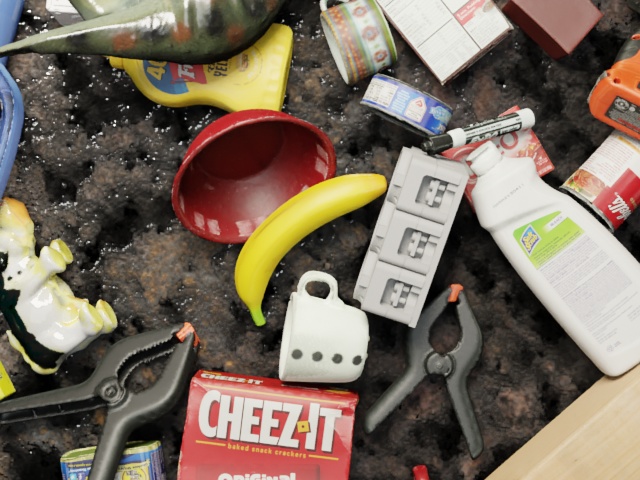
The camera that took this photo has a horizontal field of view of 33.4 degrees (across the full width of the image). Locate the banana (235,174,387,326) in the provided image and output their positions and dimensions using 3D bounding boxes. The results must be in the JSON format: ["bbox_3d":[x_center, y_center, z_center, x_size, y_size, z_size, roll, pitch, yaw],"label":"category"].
[{"bbox_3d":[-0.023,-0.005,1.032,0.069,0.037,0.198,33,110,-30],"label":"banana"}]

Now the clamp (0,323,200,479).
[{"bbox_3d":[-0.207,0.152,1.033,0.165,0.036,0.209,33,68,26],"label":"clamp"}]

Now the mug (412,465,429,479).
[{"bbox_3d":[0.107,0.276,1.029,0.093,0.081,0.117,-8,90,0],"label":"mug"}]

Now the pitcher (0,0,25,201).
[{"bbox_3d":[-0.360,-0.138,1.010,0.149,0.145,0.243,21,87,-29],"label":"pitcher"}]

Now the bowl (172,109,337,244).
[{"bbox_3d":[-0.068,-0.071,1.016,0.162,0.162,0.055,-25,52,1],"label":"bowl"}]

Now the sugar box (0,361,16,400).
[{"bbox_3d":[-0.402,0.151,1.052,0.176,0.048,0.093,-28,90,-1],"label":"sugar box"}]

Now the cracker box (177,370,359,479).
[{"bbox_3d":[-0.056,0.245,1.036,0.164,0.072,0.214,7,90,0],"label":"cracker box"}]

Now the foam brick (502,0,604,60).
[{"bbox_3d":[0.226,-0.222,1.040,0.078,0.051,0.053,44,90,0],"label":"foam brick"}]

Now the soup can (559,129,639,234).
[{"bbox_3d":[0.291,-0.065,1.032,0.068,0.068,0.102,42,90,0],"label":"soup can"}]

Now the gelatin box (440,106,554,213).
[{"bbox_3d":[0.173,-0.078,1.052,0.089,0.030,0.073,-31,90,0],"label":"gelatin box"}]

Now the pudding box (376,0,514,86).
[{"bbox_3d":[0.120,-0.221,1.041,0.090,0.039,0.113,-38,88,14],"label":"pudding box"}]

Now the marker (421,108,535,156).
[{"bbox_3d":[0.148,-0.101,1.007,0.121,0.020,0.020,-17,90,-22],"label":"marker"}]

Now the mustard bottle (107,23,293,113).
[{"bbox_3d":[-0.126,-0.176,1.040,0.191,0.058,0.096,10,86,1],"label":"mustard bottle"}]

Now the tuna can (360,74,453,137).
[{"bbox_3d":[0.084,-0.127,1.024,0.086,0.086,0.034,26,93,0],"label":"tuna can"}]

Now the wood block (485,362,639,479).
[{"bbox_3d":[0.261,0.213,1.023,0.206,0.091,0.090,-41,90,0],"label":"wood block"}]

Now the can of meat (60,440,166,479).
[{"bbox_3d":[-0.200,0.245,1.045,0.102,0.057,0.084,-8,88,0],"label":"can of meat"}]

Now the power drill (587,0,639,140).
[{"bbox_3d":[0.348,-0.169,1.003,0.184,0.057,0.187,27,62,9],"label":"power drill"}]

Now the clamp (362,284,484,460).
[{"bbox_3d":[0.106,0.127,1.050,0.120,0.039,0.171,5,84,-4],"label":"clamp"}]

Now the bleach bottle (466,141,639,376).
[{"bbox_3d":[0.234,0.006,1.018,0.102,0.068,0.251,-39,98,2],"label":"bleach bottle"}]
